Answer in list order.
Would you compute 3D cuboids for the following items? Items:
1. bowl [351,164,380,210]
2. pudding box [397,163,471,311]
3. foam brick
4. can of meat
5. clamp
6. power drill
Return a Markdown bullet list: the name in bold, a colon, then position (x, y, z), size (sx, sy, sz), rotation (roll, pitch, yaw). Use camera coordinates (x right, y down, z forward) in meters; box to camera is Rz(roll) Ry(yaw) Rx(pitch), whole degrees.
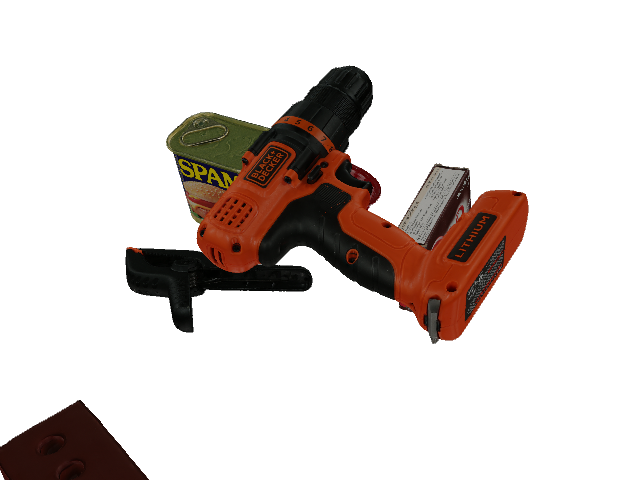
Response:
- **bowl**: position (-0.014, -0.044, 1.228), size (0.162, 0.055, 0.162), rotation (6, 27, -3)
- **pudding box**: position (0.104, -0.002, 0.976), size (0.039, 0.090, 0.113), rotation (12, 47, 21)
- **foam brick**: position (-0.117, 0.129, 0.527), size (0.052, 0.051, 0.078), rotation (-30, 42, -25)
- **can of meat**: position (-0.074, -0.053, 0.910), size (0.102, 0.084, 0.057), rotation (18, 49, 28)
- **clamp**: position (-0.136, 0.042, 1.072), size (0.210, 0.036, 0.164), rotation (11, 21, 37)
- **power drill**: position (0.037, -0.028, 0.707), size (0.188, 0.184, 0.057), rotation (24, -28, 23)
